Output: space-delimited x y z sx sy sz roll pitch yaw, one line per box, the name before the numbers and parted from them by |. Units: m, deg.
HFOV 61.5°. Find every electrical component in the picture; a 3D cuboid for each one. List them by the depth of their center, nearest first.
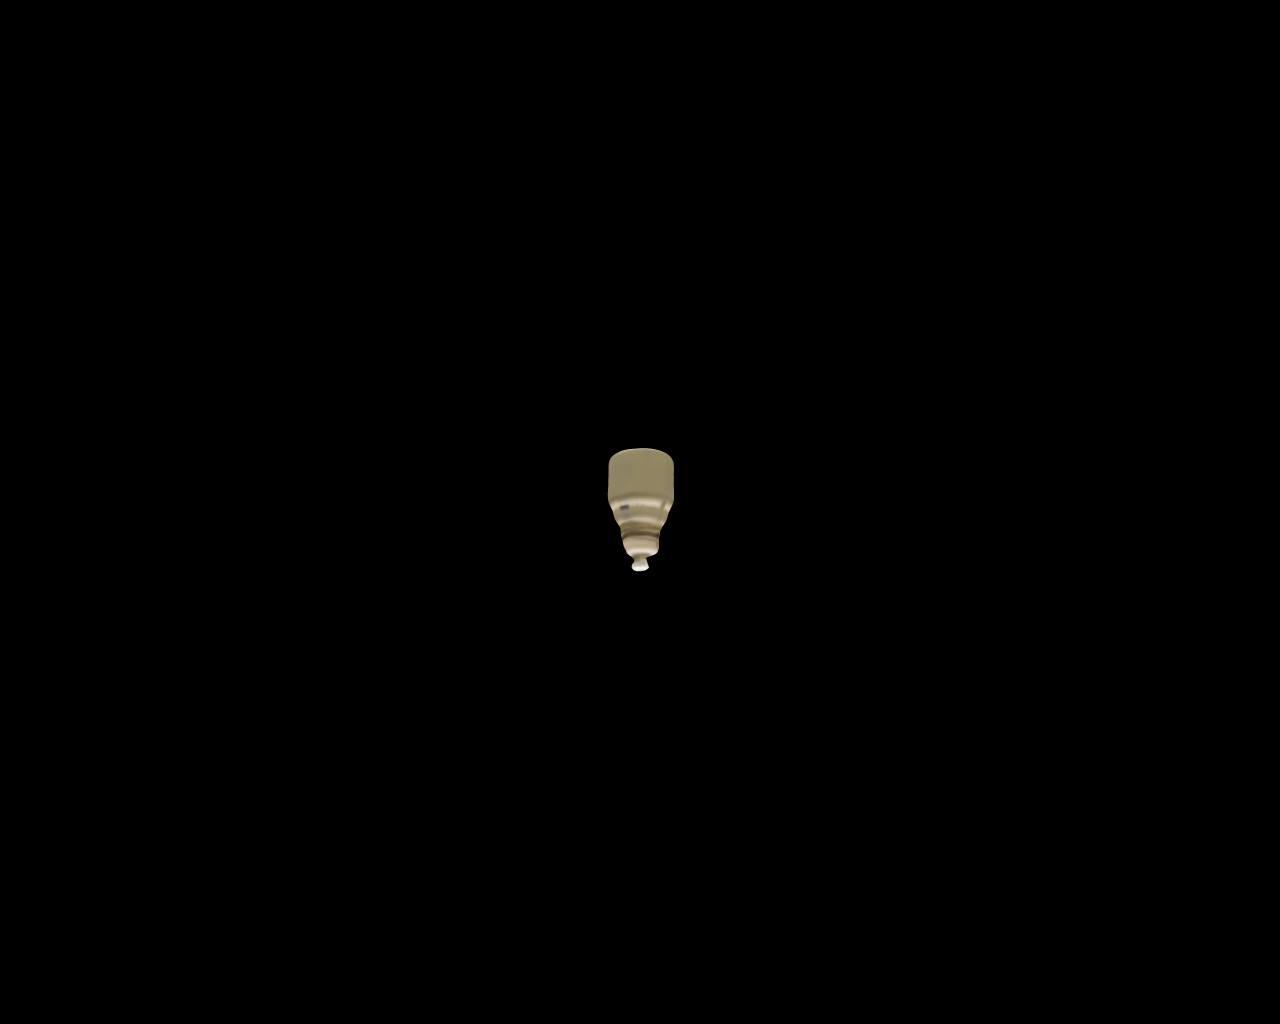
electrical component | 0.001 -0.003 0.650 0.040 0.078 0.040 0 -15 0
